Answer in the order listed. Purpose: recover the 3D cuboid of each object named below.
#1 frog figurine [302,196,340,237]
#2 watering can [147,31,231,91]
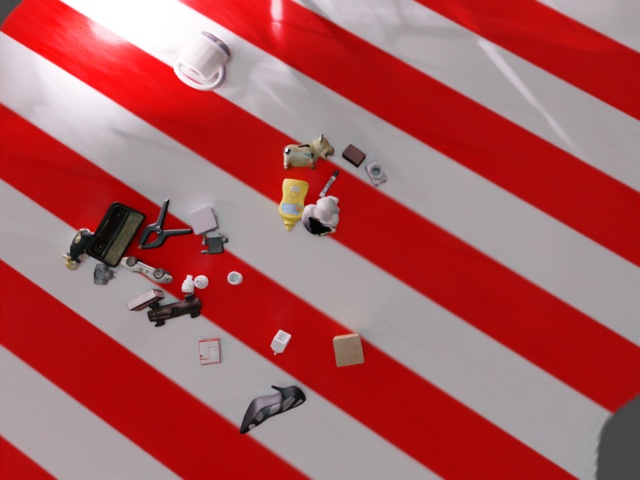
[{"bbox_3d":[0.006,-0.096,1.915,0.137,0.163,0.120,16,-43,-5],"label":"frog figurine"},{"bbox_3d":[-0.502,-0.739,2.046,0.349,0.225,0.103,37,-7,8],"label":"watering can"}]
